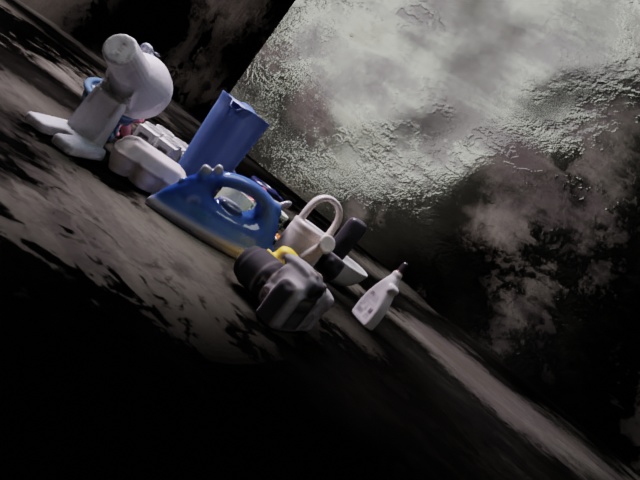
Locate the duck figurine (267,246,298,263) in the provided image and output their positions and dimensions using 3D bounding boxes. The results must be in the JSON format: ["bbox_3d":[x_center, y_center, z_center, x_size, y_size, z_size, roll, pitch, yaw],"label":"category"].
[{"bbox_3d":[-0.070,0.053,1.004,0.105,0.086,0.077,32,8,-41],"label":"duck figurine"}]

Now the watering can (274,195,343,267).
[{"bbox_3d":[-0.019,-0.007,1.240,0.172,0.194,0.101,42,8,39],"label":"watering can"}]

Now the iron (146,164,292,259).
[{"bbox_3d":[-0.172,-0.065,1.052,0.259,0.141,0.118,32,8,-39],"label":"iron"}]

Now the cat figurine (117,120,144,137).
[{"bbox_3d":[-0.457,-0.307,1.367,0.067,0.117,0.128,37,6,0],"label":"cat figurine"}]

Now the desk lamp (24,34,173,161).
[{"bbox_3d":[-0.364,-0.249,0.999,0.118,0.213,0.203,37,6,0],"label":"desk lamp"}]

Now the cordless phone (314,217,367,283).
[{"bbox_3d":[0.013,0.005,1.374,0.148,0.185,0.094,35,6,-16],"label":"cordless phone"}]

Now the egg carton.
[{"bbox_3d":[-0.318,-0.132,1.067,0.151,0.069,0.107,35,6,-23],"label":"egg carton"}]

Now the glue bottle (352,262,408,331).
[{"bbox_3d":[0.147,0.122,1.318,0.037,0.173,0.078,33,7,-33],"label":"glue bottle"}]

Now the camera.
[{"bbox_3d":[-0.058,0.066,0.903,0.136,0.100,0.144,40,7,25],"label":"camera"}]

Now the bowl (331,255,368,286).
[{"bbox_3d":[0.043,0.075,1.550,0.167,0.074,0.167,37,6,-4],"label":"bowl"}]

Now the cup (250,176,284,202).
[{"bbox_3d":[-0.173,-0.115,1.651,0.118,0.095,0.091,36,6,-13],"label":"cup"}]

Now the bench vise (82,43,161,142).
[{"bbox_3d":[-0.406,-0.305,1.149,0.122,0.219,0.206,33,7,-33],"label":"bench vise"}]

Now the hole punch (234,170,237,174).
[{"bbox_3d":[-0.277,-0.198,1.704,0.101,0.091,0.108,34,7,-30],"label":"hole punch"}]
